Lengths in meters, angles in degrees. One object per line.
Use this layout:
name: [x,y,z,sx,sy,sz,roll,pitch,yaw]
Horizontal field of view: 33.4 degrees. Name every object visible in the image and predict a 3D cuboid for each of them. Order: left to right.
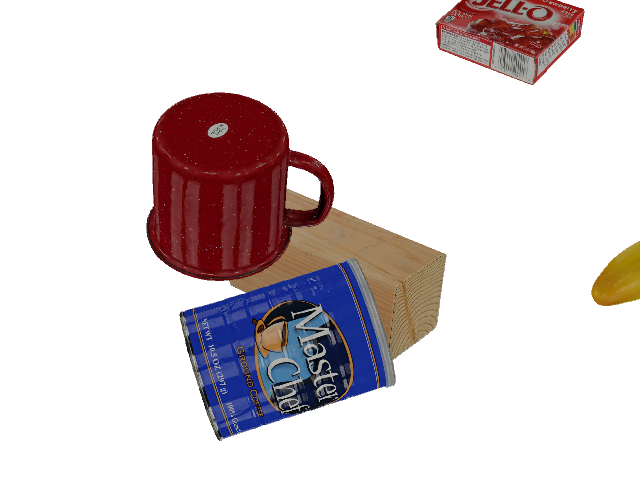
mug: [-0.049,-0.034,0.655,0.117,0.093,0.081,8,-45,2]
coffee can: [-0.025,0.082,0.814,0.140,0.103,0.103,-17,1,-4]
wood block: [0.013,0.031,1.087,0.206,0.091,0.090,24,35,31]
gelatin box: [0.145,-0.163,0.821,0.089,0.030,0.073,28,54,28]
banana: [0.280,0.012,0.737,0.198,0.037,0.069,-3,34,0]
